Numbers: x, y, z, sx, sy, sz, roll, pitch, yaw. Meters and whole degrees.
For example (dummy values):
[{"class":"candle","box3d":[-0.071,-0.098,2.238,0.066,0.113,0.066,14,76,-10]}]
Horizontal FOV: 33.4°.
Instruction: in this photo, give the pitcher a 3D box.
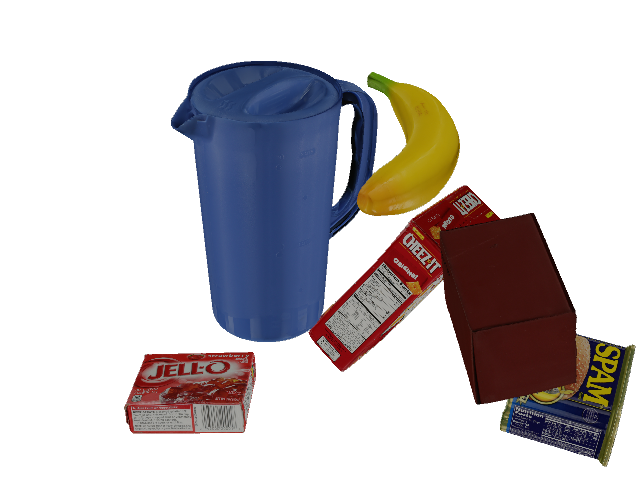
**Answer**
[{"class":"pitcher","box3d":[-0.039,-0.034,0.975,0.149,0.243,0.144,11,34,16]}]

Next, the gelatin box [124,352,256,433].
[{"class":"gelatin box","box3d":[-0.097,0.114,0.812,0.089,0.030,0.073,-1,24,5]}]

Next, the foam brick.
[{"class":"foam brick","box3d":[0.093,0.033,0.534,0.051,0.053,0.078,-10,40,1]}]

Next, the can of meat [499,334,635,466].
[{"class":"can of meat","box3d":[0.193,0.116,0.833,0.084,0.057,0.102,15,40,15]}]

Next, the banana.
[{"class":"banana","box3d":[0.063,-0.064,0.742,0.069,0.037,0.197,4,30,2]}]

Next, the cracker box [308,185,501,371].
[{"class":"cracker box","box3d":[0.098,0.042,1.270,0.214,0.072,0.163,-49,-9,33]}]
